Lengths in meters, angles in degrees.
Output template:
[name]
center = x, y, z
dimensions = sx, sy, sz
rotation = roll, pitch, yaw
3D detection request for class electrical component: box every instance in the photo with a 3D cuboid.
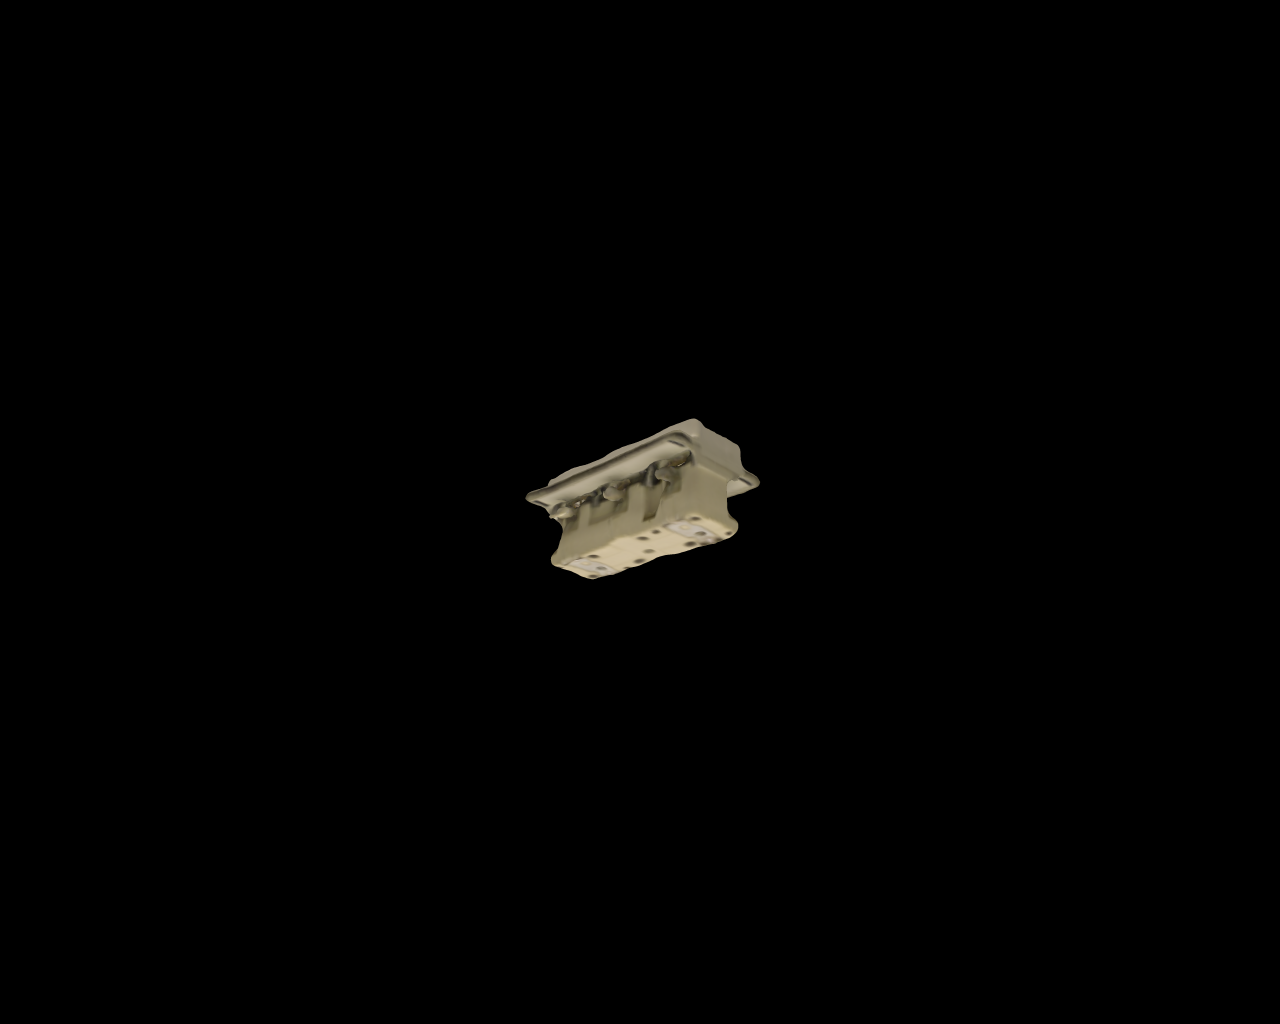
[electrical component]
center = 0.001, -0.003, 0.650
dimensions = 0.121, 0.063, 0.078
rotation = -20, -32, 36
